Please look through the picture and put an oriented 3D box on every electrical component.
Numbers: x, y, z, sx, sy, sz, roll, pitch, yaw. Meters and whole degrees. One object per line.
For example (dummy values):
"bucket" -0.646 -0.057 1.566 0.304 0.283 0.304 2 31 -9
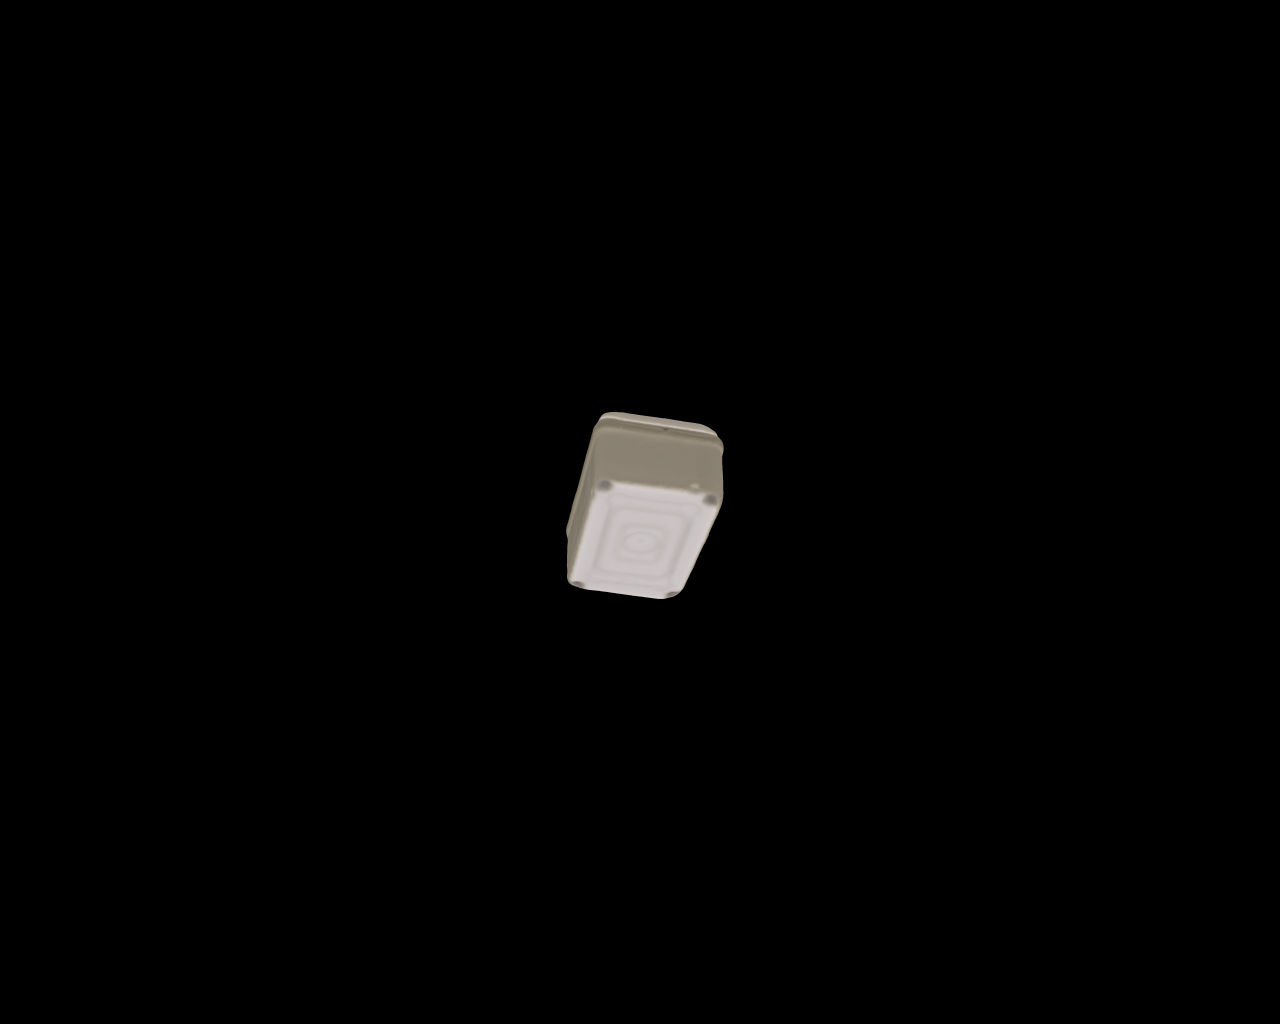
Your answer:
"electrical component" 0.001 -0.003 0.650 0.078 0.057 0.113 8 -39 -10
